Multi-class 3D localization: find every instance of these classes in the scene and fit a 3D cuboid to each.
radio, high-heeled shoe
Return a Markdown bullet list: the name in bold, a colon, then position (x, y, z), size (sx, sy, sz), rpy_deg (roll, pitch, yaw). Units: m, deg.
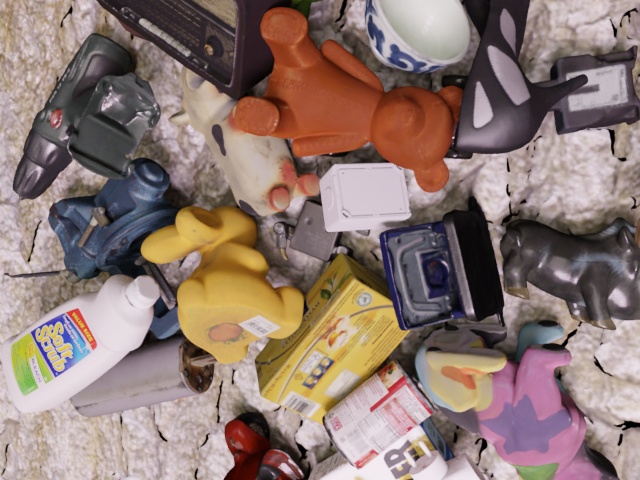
- **radio**: position (-0.138, -0.251, 0.532), size (0.230, 0.131, 0.073), rpy_deg (38, 60, 14)
- **high-heeled shoe**: position (0.142, -0.191, 0.516), size (0.145, 0.086, 0.249), rpy_deg (-24, 64, -6)

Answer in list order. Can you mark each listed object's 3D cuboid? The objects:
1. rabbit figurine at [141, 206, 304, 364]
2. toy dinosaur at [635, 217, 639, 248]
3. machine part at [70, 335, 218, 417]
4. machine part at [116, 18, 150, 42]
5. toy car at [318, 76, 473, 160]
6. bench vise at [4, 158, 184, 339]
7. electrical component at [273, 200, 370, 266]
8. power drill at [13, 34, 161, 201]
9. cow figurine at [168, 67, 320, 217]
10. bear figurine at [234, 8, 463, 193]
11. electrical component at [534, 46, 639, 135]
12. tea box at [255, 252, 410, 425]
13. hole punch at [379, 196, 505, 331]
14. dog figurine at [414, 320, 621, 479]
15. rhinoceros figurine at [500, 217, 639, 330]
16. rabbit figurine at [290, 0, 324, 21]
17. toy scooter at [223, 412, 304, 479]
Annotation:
- **rabbit figurine**: position (-0.113, 0.029, 0.597), size (0.122, 0.162, 0.173), rpy_deg (-34, 41, 31)
- **toy dinosaur**: position (0.403, -0.117, 0.462), size (0.199, 0.105, 0.471), rpy_deg (13, 90, -4)
- **machine part**: position (-0.226, 0.172, 0.681), size (0.243, 0.079, 0.079), rpy_deg (-17, 89, 16)
- **machine part**: position (-0.168, -0.316, 0.641), size (0.180, 0.056, 0.179), rpy_deg (1, 95, 16)
- **toy car**: position (0.079, -0.134, 0.588), size (0.202, 0.053, 0.089), rpy_deg (2, 105, 12)
- **bench vise**: position (-0.231, 0.029, 0.653), size (0.223, 0.129, 0.240), rpy_deg (-40, 79, 17)
- **electrical component**: position (-0.002, -0.003, 0.623), size (0.102, 0.045, 0.078), rpy_deg (27, 102, 11)
- **power drill**: position (-0.278, -0.129, 0.633), size (0.208, 0.086, 0.232), rpy_deg (24, 86, 53)
- **cow figurine**: position (-0.095, -0.117, 0.614), size (0.127, 0.085, 0.194), rpy_deg (-16, 106, 51)
- **bear figurine**: position (0.038, -0.122, 0.508), size (0.196, 0.132, 0.120), rpy_deg (22, 96, 13)
- **electrical component**: position (0.255, -0.144, 0.541), size (0.119, 0.048, 0.074), rpy_deg (-10, 91, 16)
- **tea box**: position (0.015, 0.111, 0.596), size (0.098, 0.068, 0.169), rpy_deg (34, 103, -24)
- **hole punch**: position (0.129, 0.031, 0.556), size (0.092, 0.115, 0.142), rpy_deg (-20, 79, 35)
- **dog figurine**: position (0.200, 0.202, 0.553), size (0.192, 0.108, 0.219), rpy_deg (-5, 95, 15)
- **rhinoceros figurine**: position (0.277, 0.031, 0.540), size (0.191, 0.073, 0.112), rpy_deg (13, 87, 16)
- **rabbit figurine**: position (-0.012, -0.273, 0.566), size (0.121, 0.159, 0.170), rpy_deg (47, 119, -2)
- **toy scooter**: position (-0.062, 0.294, 0.614), size (0.075, 0.135, 0.184), rpy_deg (-38, 85, 14)
